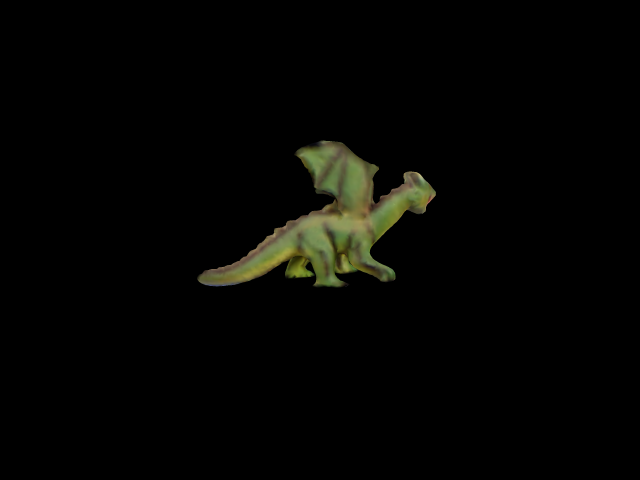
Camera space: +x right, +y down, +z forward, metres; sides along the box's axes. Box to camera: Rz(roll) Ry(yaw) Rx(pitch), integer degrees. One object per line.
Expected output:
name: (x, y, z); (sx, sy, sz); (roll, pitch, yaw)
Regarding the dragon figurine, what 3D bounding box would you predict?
dragon figurine: (0.003, -0.043, 0.850); (0.411, 0.240, 0.123); (-3, 12, -12)
